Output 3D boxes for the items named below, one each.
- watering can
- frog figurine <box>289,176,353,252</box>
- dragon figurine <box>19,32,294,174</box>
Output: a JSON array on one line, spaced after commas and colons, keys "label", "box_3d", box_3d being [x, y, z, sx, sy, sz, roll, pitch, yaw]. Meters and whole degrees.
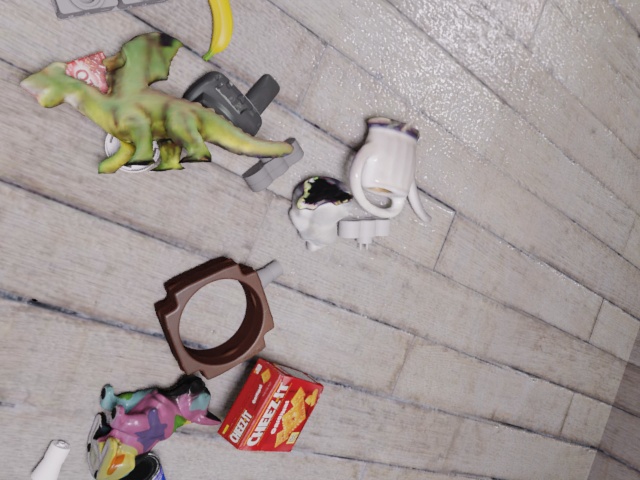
[{"label": "watering can", "box_3d": [0.181, -0.157, 1.205, 0.104, 0.225, 0.346, 8, -2, 40]}, {"label": "frog figurine", "box_3d": [0.003, -0.056, 1.118, 0.138, 0.125, 0.155, -24, -33, -17]}, {"label": "dragon figurine", "box_3d": [-0.257, -0.232, 0.849, 0.412, 0.244, 0.121, -8, -4, -21]}]
